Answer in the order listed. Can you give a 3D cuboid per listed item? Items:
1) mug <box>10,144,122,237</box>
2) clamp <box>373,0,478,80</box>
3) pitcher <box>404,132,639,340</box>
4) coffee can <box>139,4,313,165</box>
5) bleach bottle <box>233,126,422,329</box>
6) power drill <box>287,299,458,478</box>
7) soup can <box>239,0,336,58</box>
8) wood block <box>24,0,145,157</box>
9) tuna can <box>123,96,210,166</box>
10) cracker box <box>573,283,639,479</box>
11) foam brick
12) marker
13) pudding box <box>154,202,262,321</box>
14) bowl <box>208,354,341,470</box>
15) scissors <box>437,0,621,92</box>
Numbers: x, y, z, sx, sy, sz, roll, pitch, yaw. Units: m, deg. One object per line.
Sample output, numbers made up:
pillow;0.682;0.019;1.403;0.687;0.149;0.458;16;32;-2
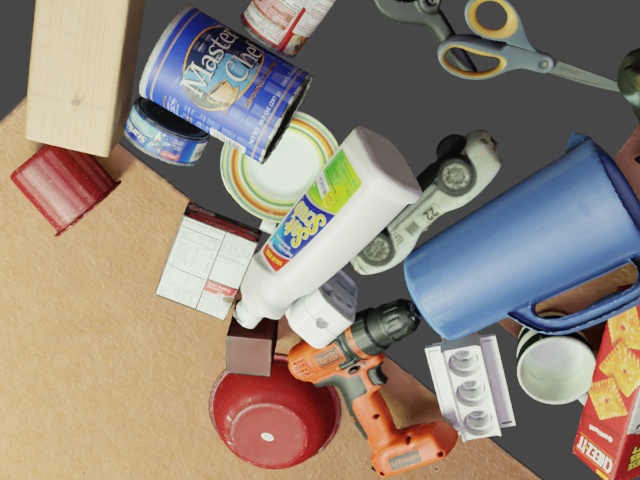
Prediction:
mug;-0.279;-0.060;1.143;0.081;0.093;0.117;50;146;-12
clamp;0.118;-0.244;1.037;0.171;0.039;0.120;30;109;-17
pitcher;0.216;0.016;1.099;0.243;0.149;0.145;-31;113;22
coffee can;-0.092;-0.153;1.053;0.140;0.102;0.103;30;115;0
bleach bottle;-0.006;0.005;1.110;0.068;0.102;0.251;23;119;-35
power drill;0.075;0.166;1.197;0.185;0.057;0.187;-28;98;37
soup can;-0.023;-0.238;1.036;0.068;0.068;0.102;33;114;-11
wood block;-0.231;-0.201;1.061;0.091;0.090;0.206;13;116;-2
tuna can;-0.157;-0.114;1.099;0.086;0.086;0.034;26;114;-8
cracker box;0.371;0.142;1.146;0.163;0.072;0.214;-9;121;-30
foam brick;-0.075;0.111;1.206;0.051;0.078;0.053;4;118;2
marker;-0.008;0.001;1.178;0.121;0.020;0.020;21;116;-5
pudding box;-0.126;0.025;1.190;0.090;0.039;0.114;22;114;-5
bowl;-0.057;0.217;1.268;0.162;0.055;0.162;2;116;5
scissors;0.215;-0.193;1.045;0.201;0.016;0.096;1;121;-8
